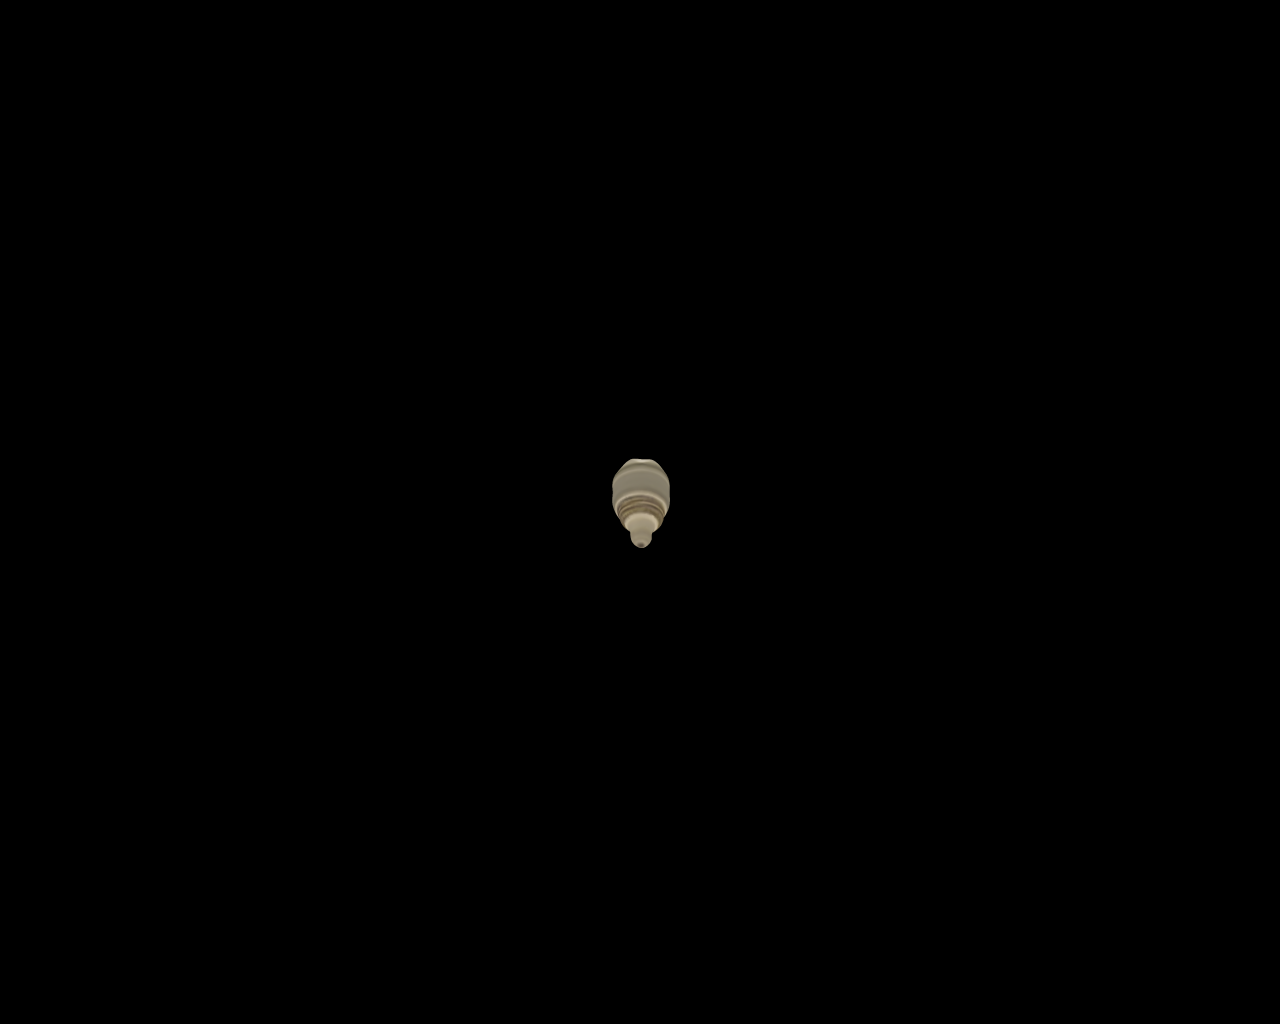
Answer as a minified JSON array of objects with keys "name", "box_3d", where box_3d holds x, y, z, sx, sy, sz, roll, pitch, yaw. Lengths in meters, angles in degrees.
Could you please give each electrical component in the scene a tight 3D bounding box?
[{"name":"electrical component","box_3d":[0.001,-0.003,0.650,0.035,0.061,0.035,0,-42,0]}]
